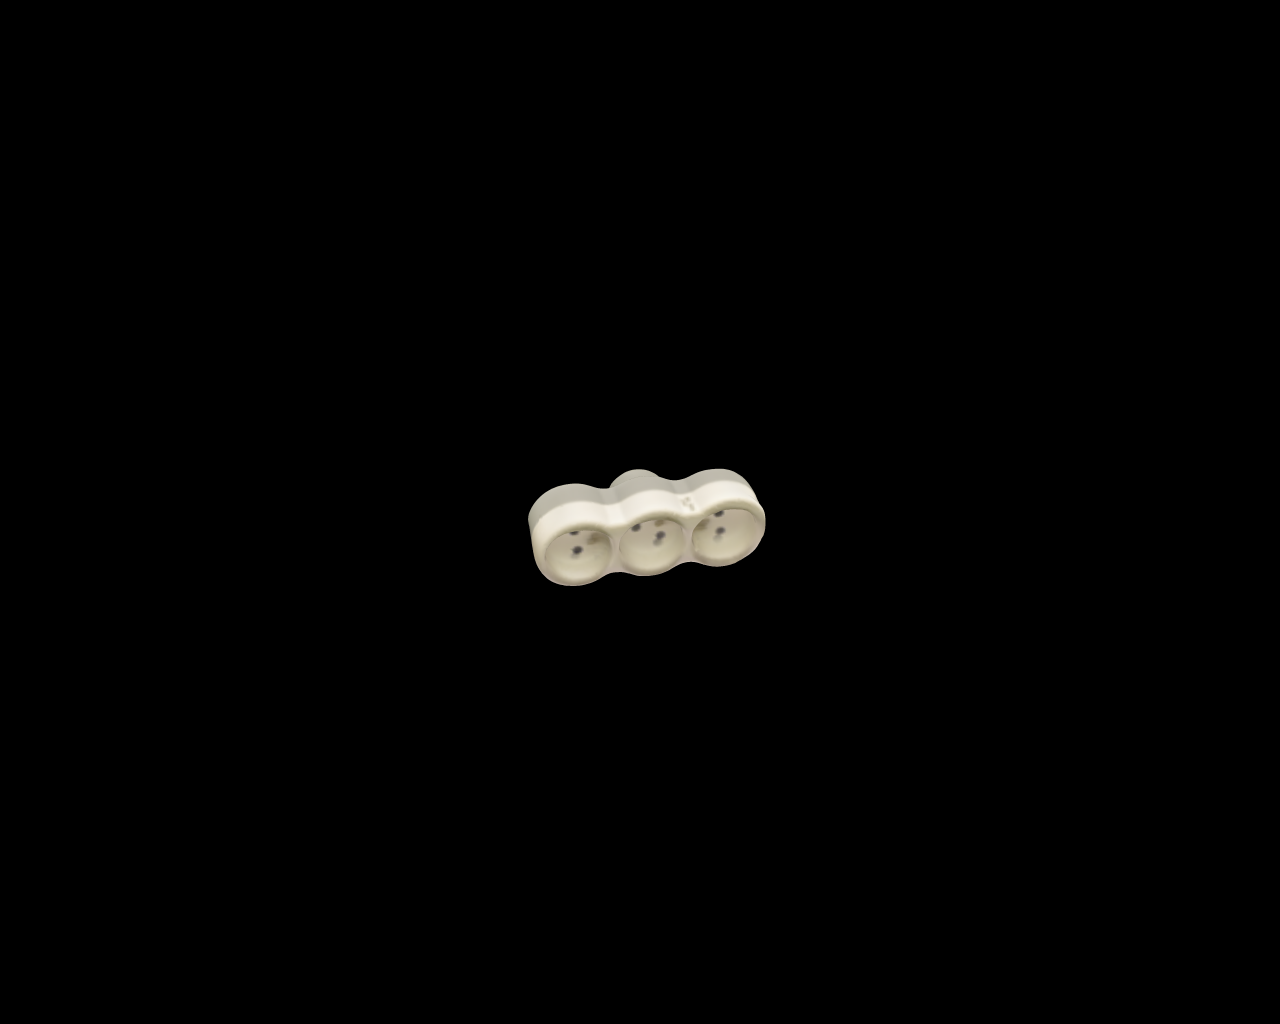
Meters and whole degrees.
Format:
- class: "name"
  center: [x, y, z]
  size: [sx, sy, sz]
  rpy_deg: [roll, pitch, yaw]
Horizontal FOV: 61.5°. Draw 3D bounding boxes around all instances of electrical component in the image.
- class: "electrical component"
  center: [0.001, -0.003, 0.650]
  size: [0.138, 0.052, 0.074]
  rpy_deg: [-7, 39, -9]
